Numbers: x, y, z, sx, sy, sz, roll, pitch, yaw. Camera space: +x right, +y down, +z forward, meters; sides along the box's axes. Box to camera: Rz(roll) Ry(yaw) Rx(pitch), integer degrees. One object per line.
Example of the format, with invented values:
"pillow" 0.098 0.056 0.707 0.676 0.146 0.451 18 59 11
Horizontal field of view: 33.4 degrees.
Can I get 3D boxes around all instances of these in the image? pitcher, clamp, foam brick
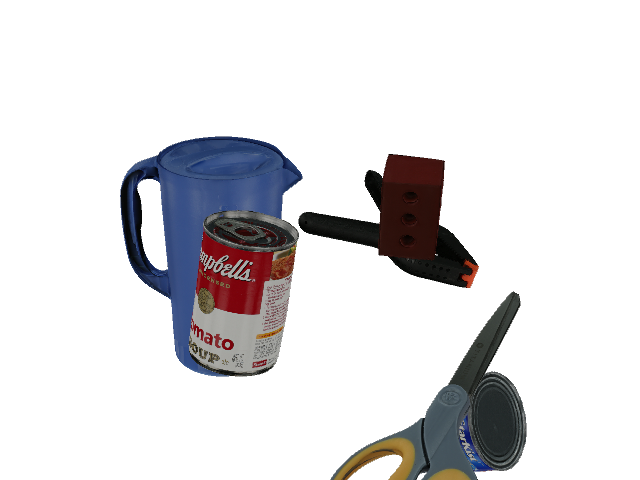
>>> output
"pitcher" -0.115 0.018 1.141 0.149 0.243 0.144 22 31 39
"clamp" 0.088 -0.004 1.267 0.210 0.036 0.164 36 41 25
"foam brick" 0.082 -0.030 0.955 0.053 0.078 0.051 5 31 8

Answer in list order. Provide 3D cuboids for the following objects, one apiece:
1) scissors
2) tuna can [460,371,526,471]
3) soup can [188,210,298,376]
"scissors" 0.084 0.105 0.596 0.201 0.016 0.096 -38 45 -26
"tuna can" 0.144 0.160 0.939 0.034 0.086 0.085 -15 -10 41
"soup can" -0.057 0.037 0.767 0.068 0.102 0.068 9 22 -4
